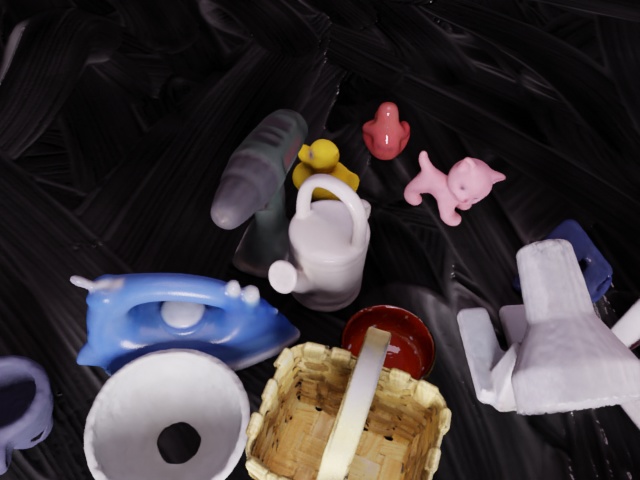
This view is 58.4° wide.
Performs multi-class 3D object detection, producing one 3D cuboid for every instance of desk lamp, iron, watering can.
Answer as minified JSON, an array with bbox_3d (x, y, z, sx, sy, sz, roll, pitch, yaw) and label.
[{"bbox_3d":[0.235,0.112,0.619,0.118,0.213,0.203,-3,52,-6],"label":"desk lamp"},{"bbox_3d":[-0.150,0.081,0.662,0.258,0.141,0.118,-1,52,-5],"label":"iron"},{"bbox_3d":[0.008,0.004,0.700,0.101,0.194,0.173,14,52,8],"label":"watering can"}]

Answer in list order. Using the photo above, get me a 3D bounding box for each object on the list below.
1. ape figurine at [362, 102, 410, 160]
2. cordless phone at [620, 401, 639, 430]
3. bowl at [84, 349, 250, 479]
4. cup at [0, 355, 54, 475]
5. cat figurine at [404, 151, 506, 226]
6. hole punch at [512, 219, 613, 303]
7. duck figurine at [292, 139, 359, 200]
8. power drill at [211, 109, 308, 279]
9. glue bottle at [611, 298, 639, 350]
[{"bbox_3d":[0.107,-0.181,0.916,0.077,0.092,0.076,12,52,6],"label":"ape figurine"},{"bbox_3d":[0.421,0.164,0.609,0.094,0.185,0.147,-24,57,-21],"label":"cordless phone"},{"bbox_3d":[-0.155,0.205,0.607,0.167,0.075,0.167,2,52,-2],"label":"bowl"},{"bbox_3d":[-0.316,0.192,0.593,0.092,0.095,0.117,-9,53,-11],"label":"cup"},{"bbox_3d":[0.195,-0.088,0.833,0.127,0.118,0.067,30,56,18],"label":"cat figurine"},{"bbox_3d":[0.331,0.041,0.759,0.109,0.091,0.101,-37,63,-28],"label":"hole punch"},{"bbox_3d":[0.010,-0.110,0.857,0.104,0.086,0.077,20,54,12],"label":"duck figurine"},{"bbox_3d":[-0.072,-0.048,0.725,0.075,0.208,0.230,14,52,7],"label":"power drill"},{"bbox_3d":[0.404,0.076,0.685,0.078,0.173,0.037,-27,58,-22],"label":"glue bottle"}]
